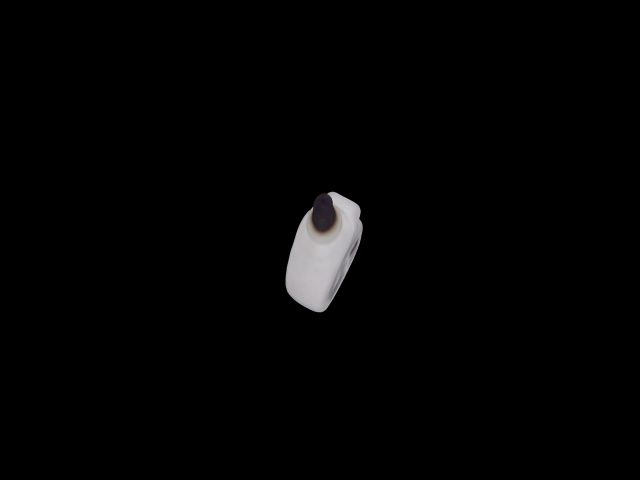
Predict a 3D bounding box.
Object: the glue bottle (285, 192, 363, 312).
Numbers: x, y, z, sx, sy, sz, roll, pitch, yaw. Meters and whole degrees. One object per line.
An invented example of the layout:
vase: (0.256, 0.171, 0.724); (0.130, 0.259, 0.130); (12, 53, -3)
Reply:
glue bottle: (0.004, 0.001, 0.400); (0.037, 0.173, 0.078); (27, 76, 8)
